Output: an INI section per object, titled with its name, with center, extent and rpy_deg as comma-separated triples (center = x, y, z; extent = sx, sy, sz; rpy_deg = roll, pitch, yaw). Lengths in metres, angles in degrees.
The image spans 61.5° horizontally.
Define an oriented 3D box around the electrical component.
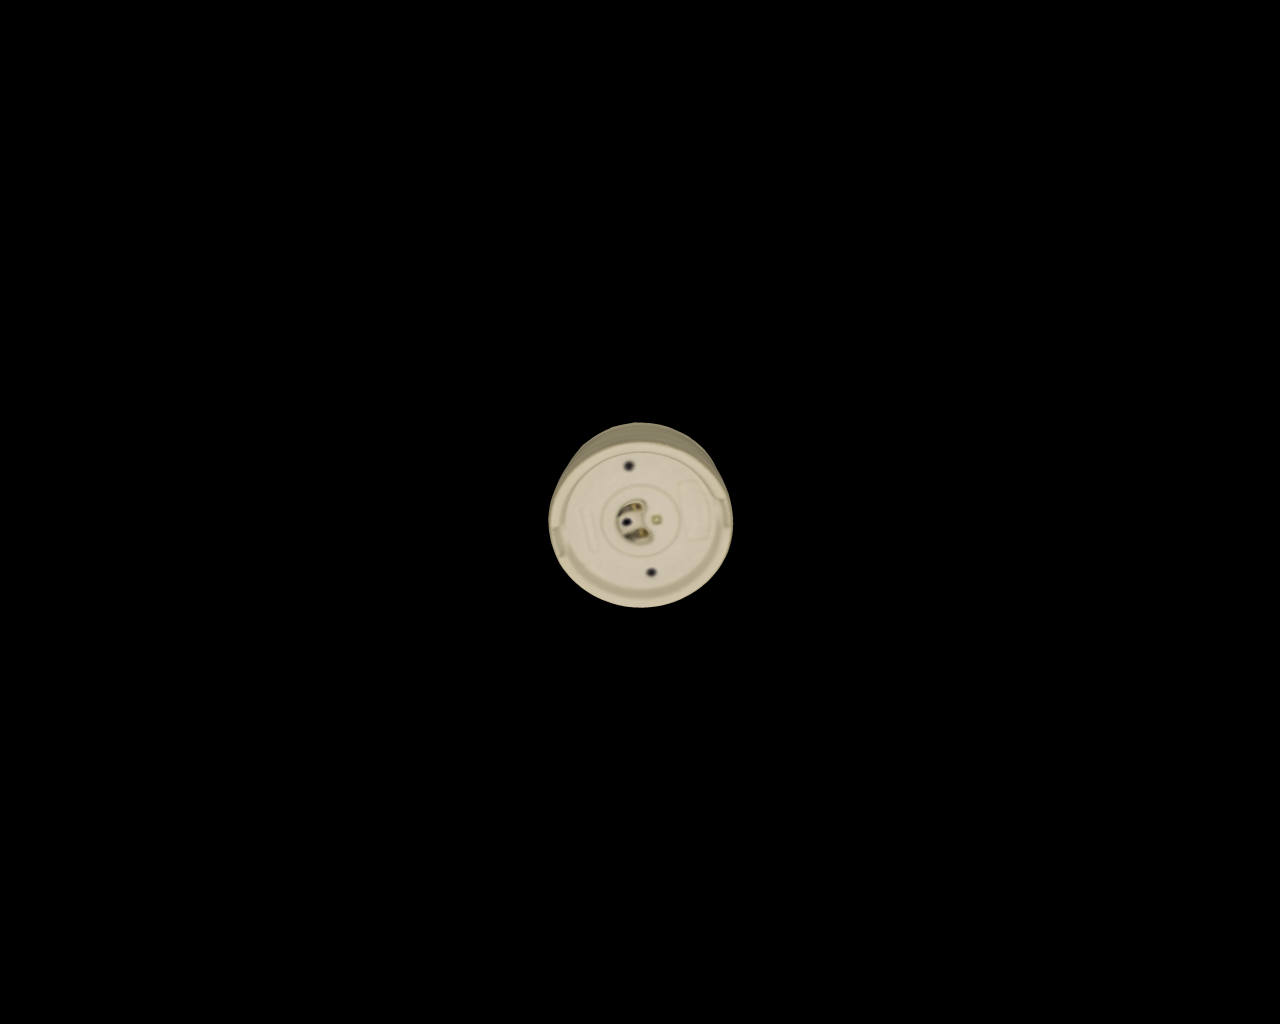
[electrical component]
center = 0.001, -0.003, 0.650
extent = 0.108, 0.108, 0.060
rpy_deg = 0, 24, 0
